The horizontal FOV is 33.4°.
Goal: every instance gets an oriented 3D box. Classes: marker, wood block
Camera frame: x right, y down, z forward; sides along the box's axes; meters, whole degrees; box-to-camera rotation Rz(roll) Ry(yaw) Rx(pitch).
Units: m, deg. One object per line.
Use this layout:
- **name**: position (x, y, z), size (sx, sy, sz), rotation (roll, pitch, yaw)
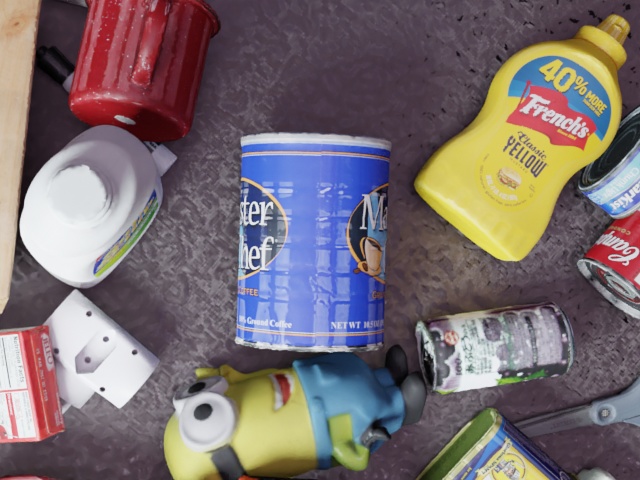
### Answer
- **marker**: position (-0.151, -0.091, 0.747), size (0.121, 0.020, 0.020), rotation (42, 85, -6)
- **wood block**: position (-0.233, -0.063, 0.675), size (0.090, 0.091, 0.206), rotation (6, 79, -17)

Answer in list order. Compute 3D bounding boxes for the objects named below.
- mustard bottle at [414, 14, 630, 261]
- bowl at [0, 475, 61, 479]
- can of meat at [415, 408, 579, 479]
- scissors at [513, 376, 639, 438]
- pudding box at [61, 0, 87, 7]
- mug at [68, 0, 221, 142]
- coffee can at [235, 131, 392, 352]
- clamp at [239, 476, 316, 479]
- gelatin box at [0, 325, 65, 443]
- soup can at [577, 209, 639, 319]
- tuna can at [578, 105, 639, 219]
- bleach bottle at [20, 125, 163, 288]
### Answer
- **mustard bottle**: position (0.161, -0.085, 0.771), size (0.096, 0.058, 0.191), rotation (39, 85, -5)
- **bowl**: position (-0.199, 0.234, 0.724), size (0.162, 0.055, 0.162), rotation (0, 91, -8)
- **can of meat**: position (0.123, 0.183, 0.765), size (0.084, 0.057, 0.102), rotation (42, 93, -5)
- **scissors**: position (0.227, 0.143, 0.804), size (0.201, 0.016, 0.096), rotation (-27, 97, -4)
- **pudding box**: position (-0.132, -0.202, 0.739), size (0.113, 0.039, 0.090), rotation (13, 88, -6)
- **mug**: position (-0.114, -0.118, 0.695), size (0.093, 0.117, 0.081), rotation (14, 75, -17)
- **coffee can**: position (-0.005, 0.001, 0.726), size (0.102, 0.103, 0.140), rotation (2, 90, -8)
- **clamp**: position (0.007, 0.223, 0.701), size (0.171, 0.039, 0.120), rotation (33, 74, -9)
- **gelatin box**: position (-0.217, 0.097, 0.714), size (0.089, 0.030, 0.073), rotation (-8, 92, 26)
- **soup can**: position (0.248, 0.000, 0.780), size (0.068, 0.068, 0.102), rotation (42, 84, -6)
- **tuna can**: position (0.226, -0.059, 0.767), size (0.033, 0.086, 0.086), rotation (37, 85, -6)
- **bleach bottle**: position (-0.139, -0.016, 0.632), size (0.068, 0.251, 0.102), rotation (40, 85, -7)
